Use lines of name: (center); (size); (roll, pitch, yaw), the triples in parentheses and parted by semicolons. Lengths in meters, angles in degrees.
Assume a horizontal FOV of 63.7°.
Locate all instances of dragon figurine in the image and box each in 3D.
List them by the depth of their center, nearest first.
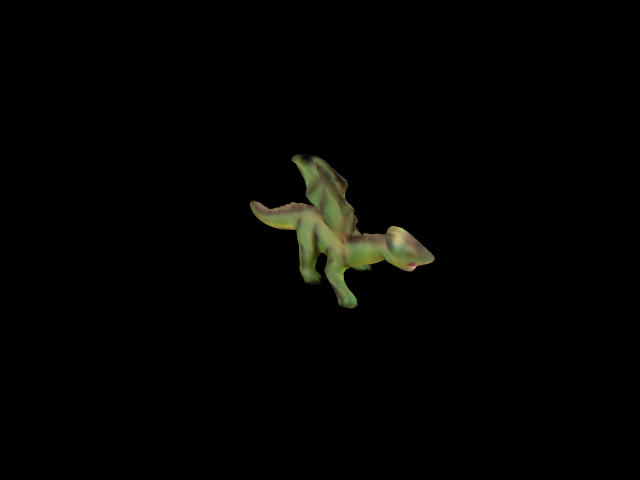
dragon figurine: (0.003, -0.043, 0.850); (0.414, 0.237, 0.124); (32, 52, 29)
